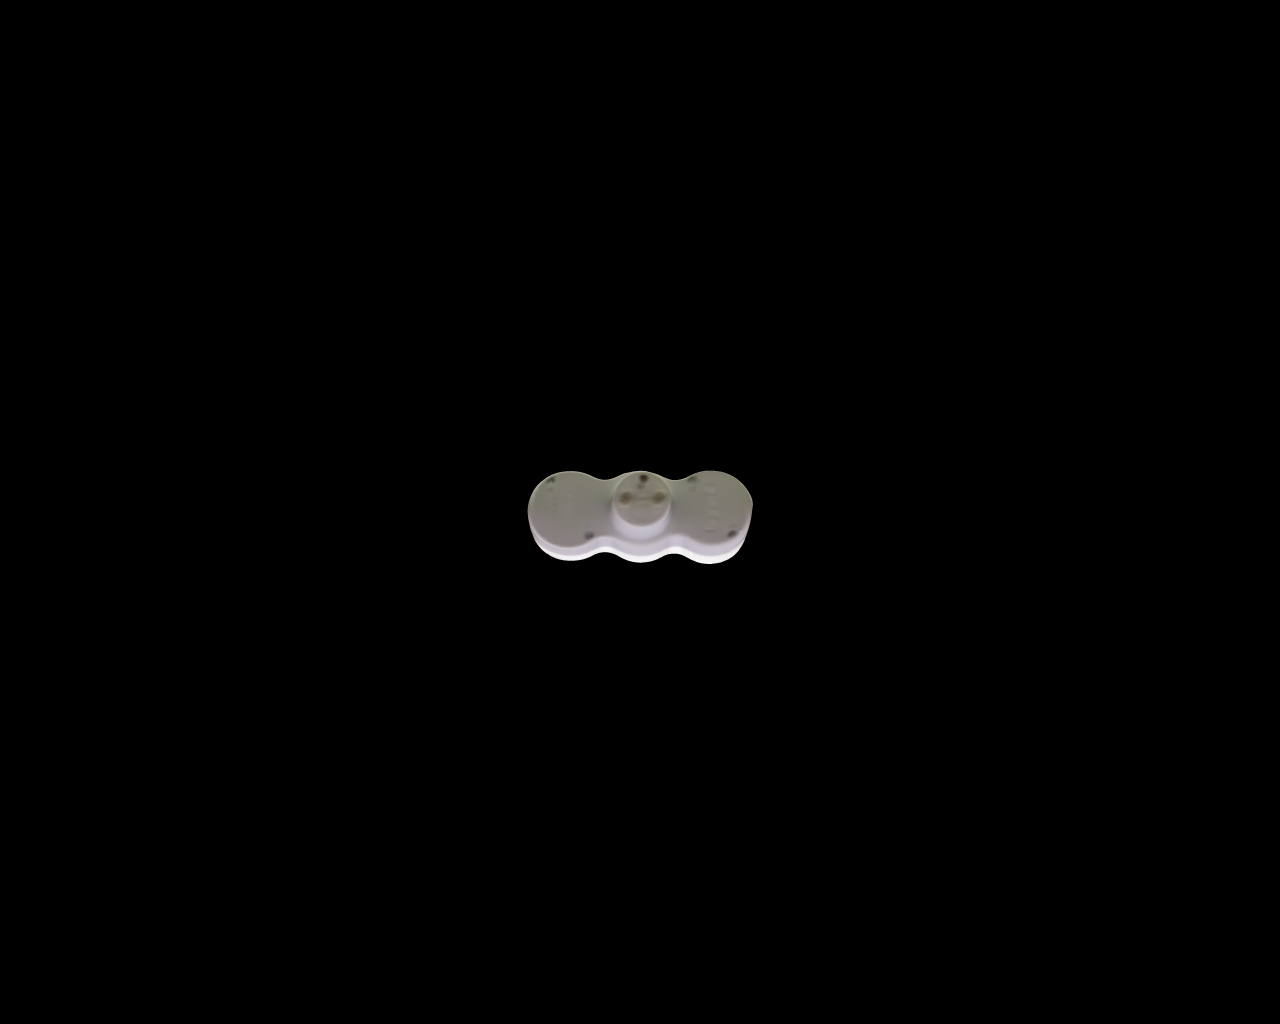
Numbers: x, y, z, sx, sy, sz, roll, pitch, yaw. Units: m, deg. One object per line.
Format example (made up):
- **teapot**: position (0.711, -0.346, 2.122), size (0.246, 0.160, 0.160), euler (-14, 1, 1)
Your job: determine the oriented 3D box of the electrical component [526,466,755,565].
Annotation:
- **electrical component**: position (0.001, -0.003, 0.650), size (0.138, 0.052, 0.073), euler (1, -19, -2)
